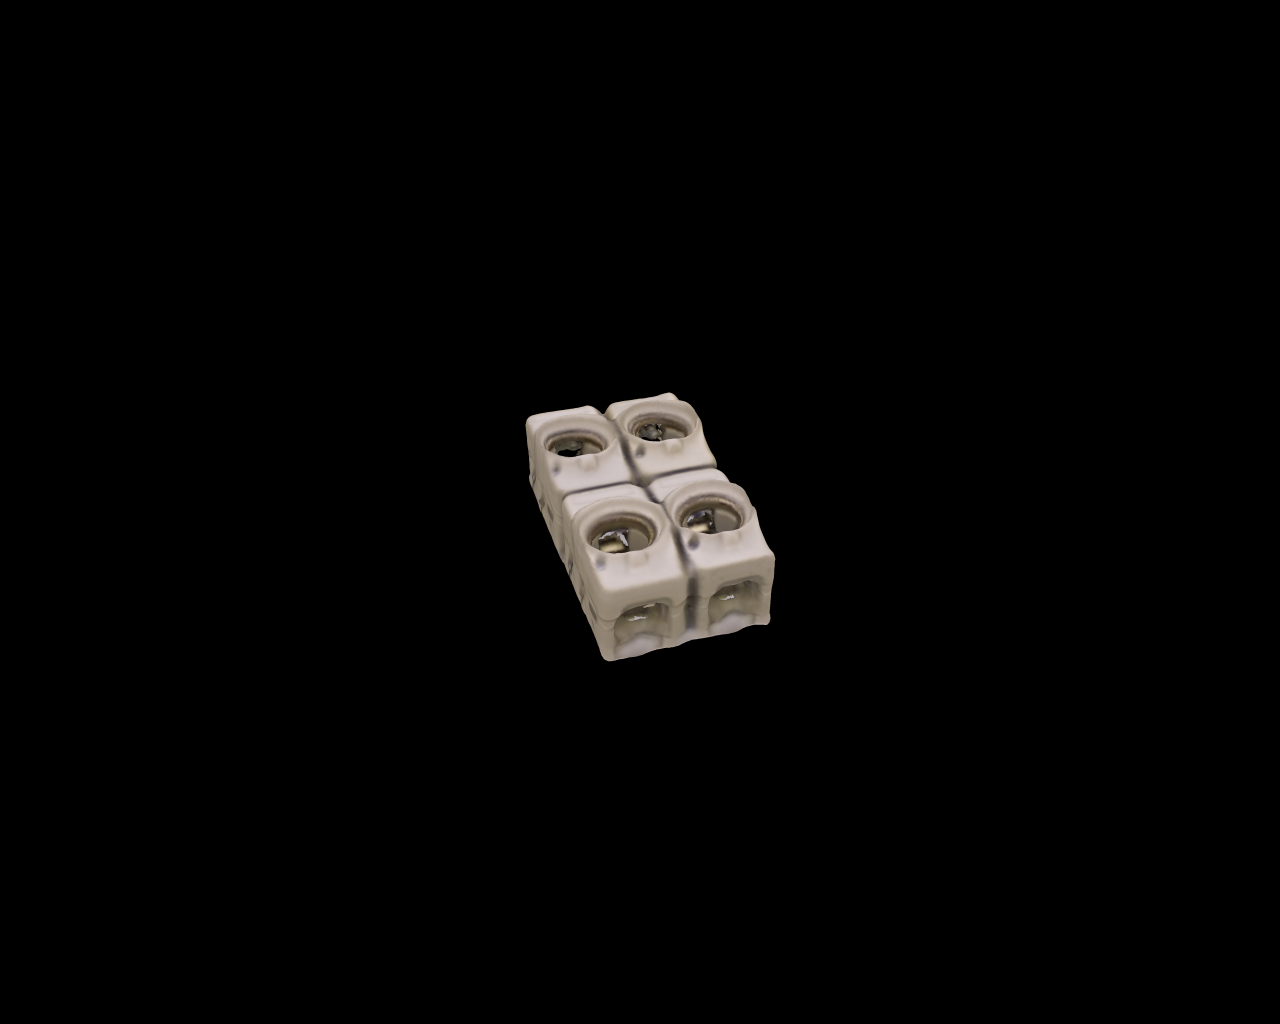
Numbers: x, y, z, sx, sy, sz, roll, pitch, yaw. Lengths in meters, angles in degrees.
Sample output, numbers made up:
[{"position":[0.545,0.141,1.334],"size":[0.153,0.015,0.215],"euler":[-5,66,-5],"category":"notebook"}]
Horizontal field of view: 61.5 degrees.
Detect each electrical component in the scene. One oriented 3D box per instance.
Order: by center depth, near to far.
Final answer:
[{"position":[0.001,-0.003,0.650],"size":[0.105,0.060,0.186],"euler":[-11,39,-14],"category":"electrical component"}]
